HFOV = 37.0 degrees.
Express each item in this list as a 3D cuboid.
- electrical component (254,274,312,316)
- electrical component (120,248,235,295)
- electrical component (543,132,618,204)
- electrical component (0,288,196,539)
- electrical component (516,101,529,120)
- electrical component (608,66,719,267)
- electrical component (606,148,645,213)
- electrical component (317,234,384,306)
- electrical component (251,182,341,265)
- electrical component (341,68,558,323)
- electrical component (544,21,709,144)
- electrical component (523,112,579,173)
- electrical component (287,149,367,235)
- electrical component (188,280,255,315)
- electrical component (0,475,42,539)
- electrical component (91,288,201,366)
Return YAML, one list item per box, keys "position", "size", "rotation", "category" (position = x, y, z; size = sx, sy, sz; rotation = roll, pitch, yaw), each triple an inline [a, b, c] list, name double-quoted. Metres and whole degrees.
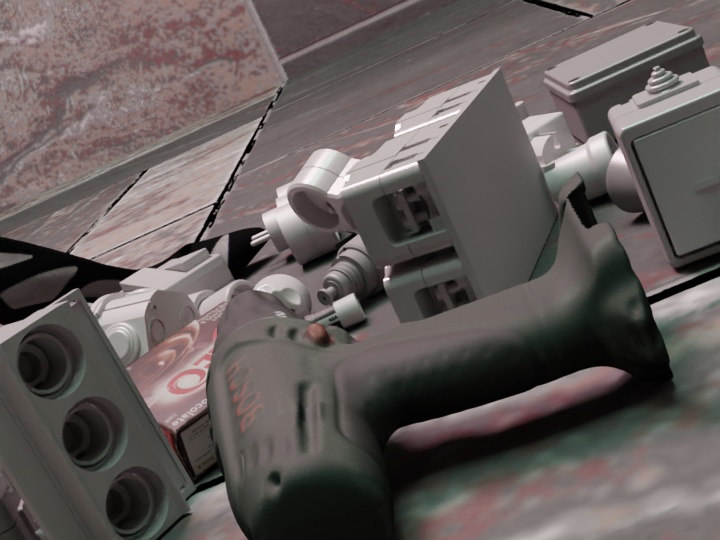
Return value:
- position: [-0.054, 0.023, 0.733]
  size: [0.043, 0.043, 0.062]
  rotation: [-22, 14, 11]
  category: "electrical component"
- position: [-0.144, 0.023, 0.838]
  size: [0.062, 0.061, 0.096]
  rotation: [-36, 18, -33]
  category: "electrical component"
- position: [0.150, -0.064, 0.712]
  size: [0.046, 0.040, 0.040]
  rotation: [-25, 14, 24]
  category: "electrical component"
- position: [-0.145, 0.083, 0.530]
  size: [0.063, 0.121, 0.079]
  rotation: [-14, 19, 44]
  category: "electrical component"
- position: [0.094, -0.085, 0.835]
  size: [0.089, 0.055, 0.050]
  rotation: [-34, 17, -28]
  category: "electrical component"
- position: [0.169, -0.058, 0.549]
  size: [0.062, 0.096, 0.061]
  rotation: [-22, 16, 14]
  category: "electrical component"
- position: [0.180, -0.052, 0.621]
  size: [0.044, 0.044, 0.065]
  rotation: [-31, 21, -19]
  category: "electrical component"
- position: [0.000, 0.000, 0.730]
  size: [0.040, 0.040, 0.078]
  rotation: [-9, 22, 47]
  category: "electrical component"
- position: [-0.061, -0.039, 0.932]
  size: [0.074, 0.052, 0.138]
  rotation: [-24, 15, 3]
  category: "electrical component"
- position: [0.058, -0.040, 0.646]
  size: [0.060, 0.105, 0.186]
  rotation: [-18, 17, 26]
  category: "electrical component"
- position: [0.214, -0.150, 0.863]
  size: [0.109, 0.056, 0.108]
  rotation: [-24, 15, 6]
  category: "electrical component"
- position: [0.133, -0.079, 0.772]
  size: [0.066, 0.047, 0.077]
  rotation: [-33, 17, -26]
  category: "electrical component"
- position: [0.021, -0.063, 0.786]
  size: [0.138, 0.052, 0.073]
  rotation: [12, 55, 31]
  category: "electrical component"
- position: [-0.100, 0.034, 0.765]
  size: [0.055, 0.045, 0.045]
  rotation: [-16, 18, 32]
  category: "electrical component"
- position: [-0.206, 0.136, 0.561]
  size: [0.096, 0.061, 0.061]
  rotation: [-26, 15, -3]
  category: "electrical component"
- position: [-0.141, 0.051, 0.710]
  size: [0.051, 0.080, 0.080]
  rotation: [-13, 19, 23]
  category: "electrical component"
